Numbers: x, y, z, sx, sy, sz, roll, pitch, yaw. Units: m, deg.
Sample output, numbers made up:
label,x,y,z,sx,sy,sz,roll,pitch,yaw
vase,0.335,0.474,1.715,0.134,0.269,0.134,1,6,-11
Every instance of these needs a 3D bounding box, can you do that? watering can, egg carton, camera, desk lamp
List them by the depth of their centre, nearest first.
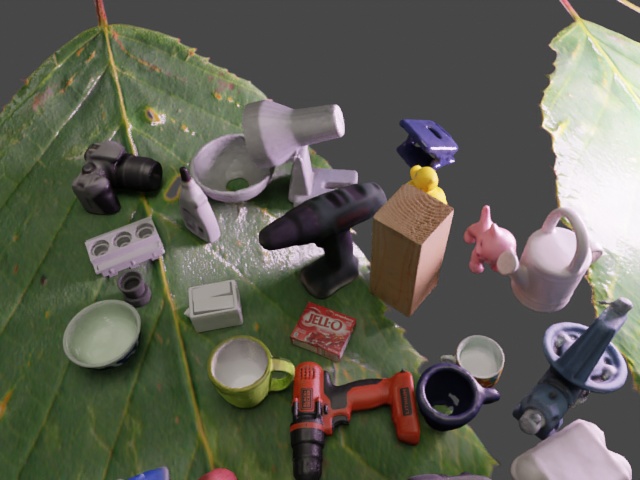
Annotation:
label,x,y,z,sx,sy,sz,roll,pitch,yaw
egg carton,0.342,0.320,0.781,0.150,0.069,0.107,-25,56,-16
watering can,0.373,0.031,0.919,0.173,0.194,0.100,-31,58,-19
desk lamp,-0.031,-0.165,1.069,0.203,0.214,0.118,2,53,4
camera,-0.393,-0.130,1.127,0.136,0.101,0.143,9,54,9

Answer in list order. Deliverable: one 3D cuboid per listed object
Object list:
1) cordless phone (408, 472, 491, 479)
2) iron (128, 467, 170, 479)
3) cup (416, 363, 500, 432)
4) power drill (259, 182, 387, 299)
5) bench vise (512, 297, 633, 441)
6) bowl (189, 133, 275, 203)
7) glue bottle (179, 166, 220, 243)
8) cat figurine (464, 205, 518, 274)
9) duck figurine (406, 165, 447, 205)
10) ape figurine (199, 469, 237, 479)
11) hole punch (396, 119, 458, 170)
label,x,y,z,sx,sy,sz,roll,pitch,yaw
cordless phone,0.160,0.330,0.709,0.147,0.185,0.094,-9,53,-4
iron,-0.288,0.384,0.714,0.118,0.141,0.259,22,57,18
cup,0.195,0.238,0.832,0.117,0.095,0.091,-1,53,2
power drill,0.009,0.003,0.945,0.230,0.208,0.075,-32,58,-20
bench vise,0.361,0.183,0.789,0.121,0.220,0.208,21,57,18
bowl,-0.167,-0.130,1.134,0.167,0.075,0.167,-1,53,2
glue bottle,-0.226,-0.068,1.029,0.078,0.173,0.037,34,61,24
cat figurine,0.297,-0.001,0.993,0.067,0.118,0.127,-3,53,0
duck figurine,0.202,-0.097,1.088,0.077,0.086,0.104,-24,56,-15
ape figurine,-0.142,0.342,0.770,0.077,0.092,0.076,19,56,16
hole punch,0.219,-0.203,1.164,0.101,0.091,0.108,-25,56,-16
